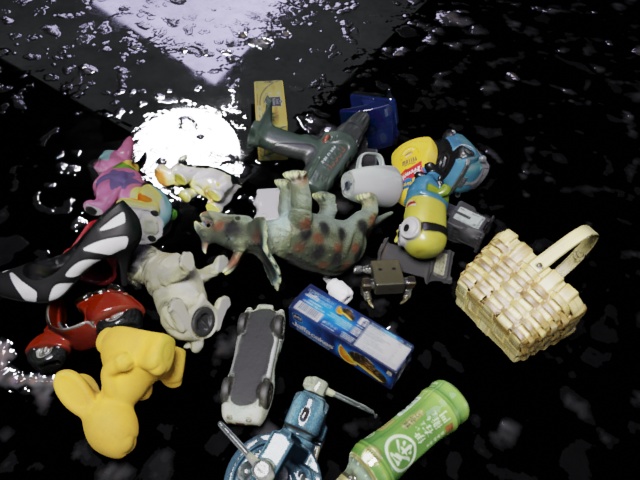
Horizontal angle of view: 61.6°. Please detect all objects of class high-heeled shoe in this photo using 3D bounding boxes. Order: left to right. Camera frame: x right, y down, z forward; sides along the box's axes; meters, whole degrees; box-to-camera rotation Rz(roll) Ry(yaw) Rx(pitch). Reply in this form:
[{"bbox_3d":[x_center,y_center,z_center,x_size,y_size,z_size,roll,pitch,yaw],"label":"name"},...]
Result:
[{"bbox_3d":[-0.402,0.013,0.829,0.249,0.145,0.086,-3,20,-10],"label":"high-heeled shoe"}]

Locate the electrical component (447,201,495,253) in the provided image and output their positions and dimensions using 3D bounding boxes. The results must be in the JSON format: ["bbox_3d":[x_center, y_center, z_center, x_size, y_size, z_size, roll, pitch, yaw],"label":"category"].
[{"bbox_3d":[0.266,-0.034,1.035,0.119,0.047,0.075,24,52,18],"label":"electrical component"}]

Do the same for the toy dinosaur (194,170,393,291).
[{"bbox_3d":[-0.001,-0.002,0.919,0.404,0.131,0.192,11,83,-38],"label":"toy dinosaur"}]

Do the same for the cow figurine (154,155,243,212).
[{"bbox_3d":[-0.244,-0.124,1.077,0.167,0.068,0.098,25,47,14],"label":"cow figurine"}]

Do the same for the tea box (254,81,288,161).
[{"bbox_3d":[-0.108,-0.265,1.185,0.068,0.098,0.170,-4,51,-6],"label":"tea box"}]

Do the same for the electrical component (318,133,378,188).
[{"bbox_3d":[0.054,-0.167,1.135,0.134,0.058,0.115,5,51,2],"label":"electrical component"}]

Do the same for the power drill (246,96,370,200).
[{"bbox_3d":[-0.027,-0.201,1.059,0.207,0.086,0.232,27,65,-6],"label":"power drill"}]

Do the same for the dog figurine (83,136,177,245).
[{"bbox_3d":[-0.360,-0.103,1.032,0.192,0.108,0.219,1,47,-1],"label":"dog figurine"}]

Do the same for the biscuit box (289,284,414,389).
[{"bbox_3d":[0.045,0.151,0.857,0.203,0.062,0.059,29,55,21],"label":"biscuit box"}]

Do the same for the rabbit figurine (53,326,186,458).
[{"bbox_3d":[-0.287,0.212,0.759,0.162,0.122,0.173,11,69,-4],"label":"rabbit figurine"}]

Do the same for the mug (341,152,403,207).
[{"bbox_3d":[0.096,-0.118,1.046,0.107,0.081,0.109,-3,88,-33],"label":"mug"}]

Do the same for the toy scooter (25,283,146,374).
[{"bbox_3d":[-0.379,0.121,0.859,0.184,0.075,0.135,-23,51,-16],"label":"toy scooter"}]

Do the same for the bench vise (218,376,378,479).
[{"bbox_3d":[-0.040,0.263,0.655,0.129,0.240,0.223,30,70,17],"label":"bench vise"}]

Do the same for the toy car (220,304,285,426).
[{"bbox_3d":[-0.100,0.185,0.827,0.074,0.056,0.202,2,48,7],"label":"toy car"}]

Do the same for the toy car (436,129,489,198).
[{"bbox_3d":[0.293,-0.153,1.115,0.103,0.109,0.162,19,34,-16],"label":"toy car"}]

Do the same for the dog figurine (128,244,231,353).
[{"bbox_3d":[-0.256,0.092,0.893,0.191,0.121,0.172,-2,72,36],"label":"dog figurine"}]

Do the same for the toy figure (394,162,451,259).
[{"bbox_3d":[0.193,-0.052,0.965,0.089,0.082,0.180,14,59,9],"label":"toy figure"}]

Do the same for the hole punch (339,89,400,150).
[{"bbox_3d":[0.107,-0.252,1.167,0.116,0.142,0.092,13,47,27],"label":"hole punch"}]

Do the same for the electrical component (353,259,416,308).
[{"bbox_3d":[0.114,0.075,0.938,0.102,0.045,0.078,-7,41,-9],"label":"electrical component"}]

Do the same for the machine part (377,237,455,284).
[{"bbox_3d":[0.174,0.035,0.981,0.139,0.039,0.084,12,58,5],"label":"machine part"}]
